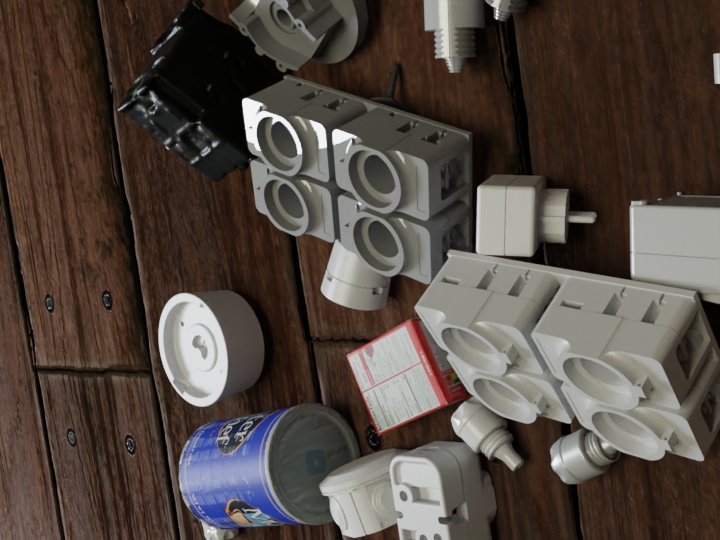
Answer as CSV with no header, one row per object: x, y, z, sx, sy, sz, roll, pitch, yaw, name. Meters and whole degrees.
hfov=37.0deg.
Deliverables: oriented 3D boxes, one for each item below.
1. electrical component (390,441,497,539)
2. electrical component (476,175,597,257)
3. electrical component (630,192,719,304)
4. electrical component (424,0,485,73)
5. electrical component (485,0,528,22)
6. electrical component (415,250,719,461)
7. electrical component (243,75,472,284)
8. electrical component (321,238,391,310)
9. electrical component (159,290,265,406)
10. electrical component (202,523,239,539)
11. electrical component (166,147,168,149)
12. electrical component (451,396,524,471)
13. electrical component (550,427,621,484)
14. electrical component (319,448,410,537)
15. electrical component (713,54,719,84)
0.067,0.185,0.842,0.054,0.059,0.095,-5,95,46,electrical component
0.123,-0.038,0.739,0.077,0.066,0.047,3,102,15,electrical component
0.209,-0.014,0.654,0.096,0.062,0.061,6,103,45,electrical component
0.068,-0.183,0.774,0.043,0.043,0.081,7,103,45,electrical component
0.108,-0.208,0.728,0.043,0.043,0.081,37,123,34,electrical component
0.136,0.056,0.706,0.186,0.060,0.105,11,146,44,electrical component
-0.006,-0.071,0.830,0.186,0.060,0.105,24,132,35,electrical component
0.000,0.000,0.876,0.055,0.055,0.047,30,115,38,electrical component
-0.136,0.070,1.023,0.108,0.060,0.108,12,107,44,electrical component
-0.146,0.244,1.090,0.035,0.035,0.061,-29,75,45,electrical component
-0.152,-0.156,0.994,0.089,0.056,0.050,-40,70,43,electrical component
0.099,0.126,0.815,0.061,0.035,0.035,46,128,25,electrical component
0.164,0.125,0.749,0.061,0.035,0.035,-37,72,41,electrical component
0.011,0.182,0.886,0.080,0.080,0.051,-23,88,46,electrical component
0.238,-0.137,0.602,0.078,0.058,0.057,4,104,45,electrical component
